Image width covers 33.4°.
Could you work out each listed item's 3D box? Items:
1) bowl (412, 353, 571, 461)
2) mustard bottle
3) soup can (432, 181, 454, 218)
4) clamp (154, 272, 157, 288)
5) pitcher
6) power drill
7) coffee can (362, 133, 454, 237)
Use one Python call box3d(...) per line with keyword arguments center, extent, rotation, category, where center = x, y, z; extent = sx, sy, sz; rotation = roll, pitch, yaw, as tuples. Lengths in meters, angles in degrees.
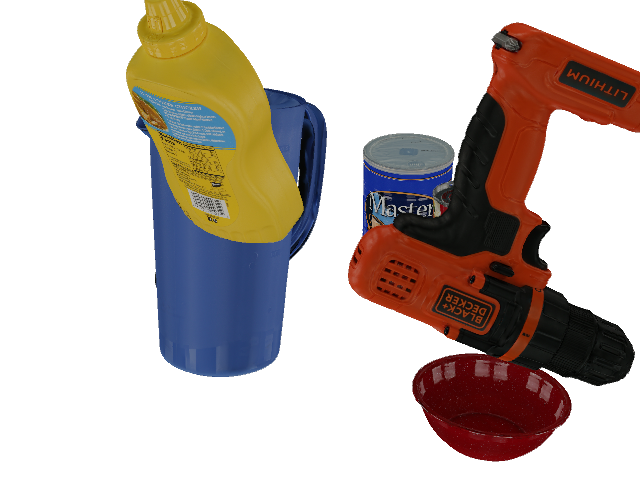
box3d(center=(0.173, 0.178, 1.097), extent=(0.162, 0.055, 0.162), rotation=(3, 23, -1), category="bowl")
box3d(center=(-0.075, -0.082, 0.689), extent=(0.096, 0.058, 0.191), rotation=(20, -32, 29), category="mustard bottle")
box3d(center=(0.135, 0.004, 0.960), extent=(0.068, 0.102, 0.068), rotation=(-2, 23, 1), category="soup can")
box3d(center=(-0.132, 0.023, 1.241), extent=(0.120, 0.039, 0.171), rotation=(-6, 37, 19), category="clamp")
box3d(center=(-0.076, -0.013, 0.930), extent=(0.149, 0.243, 0.145), rotation=(4, 17, 3), category="pitcher")
box3d(center=(0.131, -0.017, 0.621), extent=(0.184, 0.188, 0.057), rotation=(21, 13, -11), category="power drill")
box3d(center=(0.099, -0.040, 1.228), extent=(0.103, 0.140, 0.103), rotation=(0, 28, 0), category="coffee can")
